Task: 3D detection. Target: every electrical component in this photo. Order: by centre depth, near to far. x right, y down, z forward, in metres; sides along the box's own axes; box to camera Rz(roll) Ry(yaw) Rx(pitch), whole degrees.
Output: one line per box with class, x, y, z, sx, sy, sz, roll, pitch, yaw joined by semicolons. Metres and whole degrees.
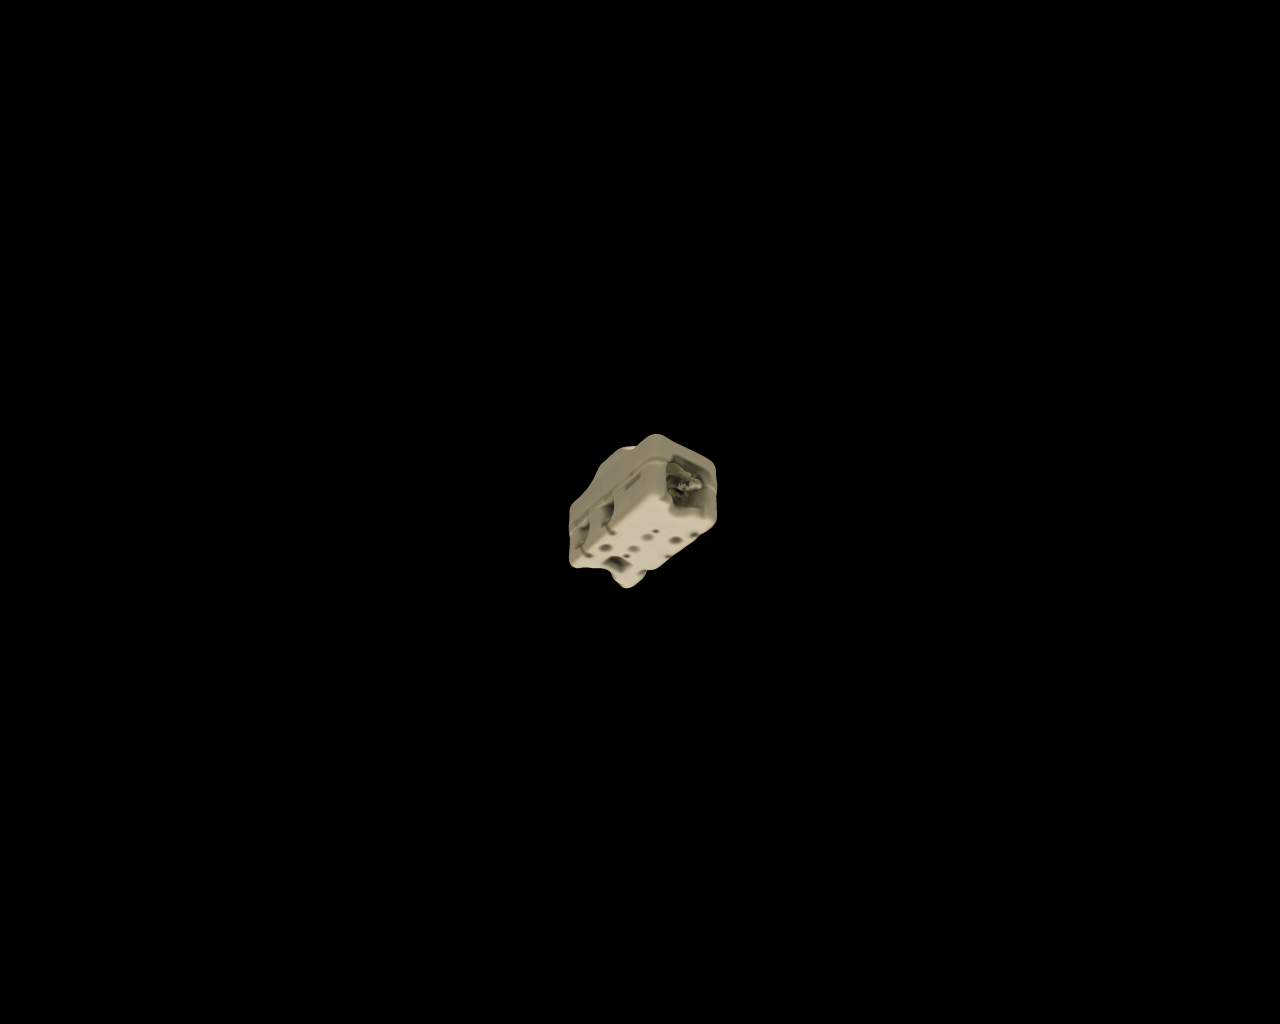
electrical component;0.001;-0.003;0.650;0.050;0.056;0.089;25;-44;-28
